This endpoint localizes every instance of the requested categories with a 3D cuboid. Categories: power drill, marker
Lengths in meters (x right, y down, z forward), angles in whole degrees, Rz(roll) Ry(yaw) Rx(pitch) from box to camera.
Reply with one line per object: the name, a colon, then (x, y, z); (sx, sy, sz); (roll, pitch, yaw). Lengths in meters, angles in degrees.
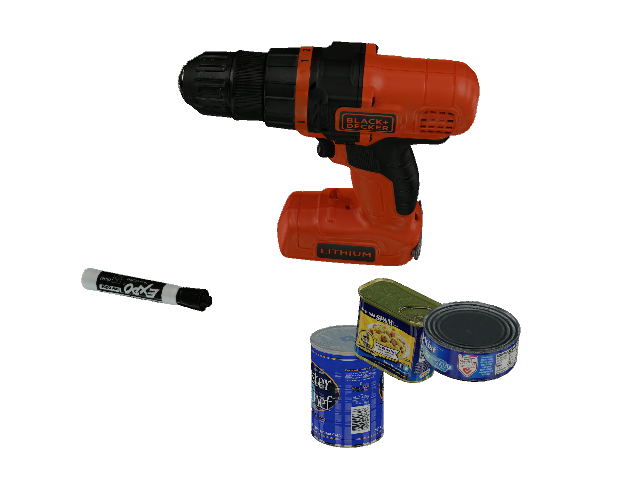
power drill: (0.005, -0.055, 0.711); (0.184, 0.057, 0.188); (5, -31, 4)
marker: (-0.148, 0.042, 0.910); (0.121, 0.020, 0.020); (9, 3, 21)

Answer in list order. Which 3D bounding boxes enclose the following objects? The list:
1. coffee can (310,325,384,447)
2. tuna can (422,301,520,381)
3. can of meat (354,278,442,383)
coffee can: (0.037, 0.199, 1.468); (0.103, 0.140, 0.103); (0, 15, 0)
tuna can: (0.133, 0.089, 0.949); (0.086, 0.034, 0.086); (0, 26, 0)
can of meat: (0.088, 0.103, 1.206); (0.102, 0.084, 0.057); (26, 33, 35)
